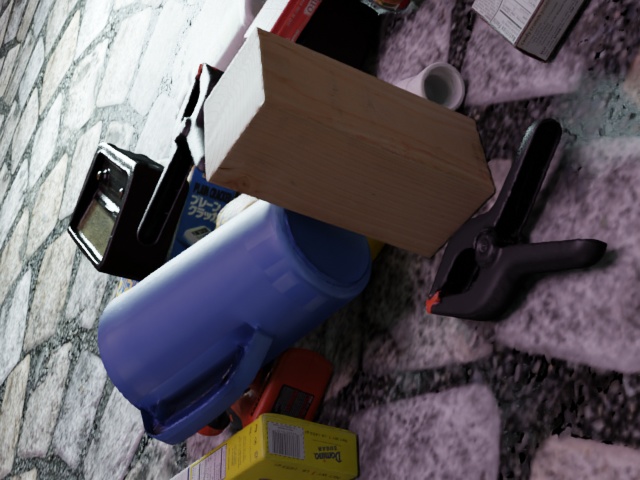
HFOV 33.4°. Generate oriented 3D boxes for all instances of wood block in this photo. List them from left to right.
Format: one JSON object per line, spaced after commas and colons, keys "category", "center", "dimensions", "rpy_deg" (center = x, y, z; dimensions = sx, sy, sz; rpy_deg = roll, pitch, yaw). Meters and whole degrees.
{"category": "wood block", "center": [0.022, -0.072, 0.833], "dimensions": [0.091, 0.205, 0.090], "rpy_deg": [-49, 34, 37]}

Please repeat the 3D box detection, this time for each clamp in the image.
{"category": "clamp", "center": [-0.128, -0.109, 1.114], "dimensions": [0.165, 0.036, 0.210], "rpy_deg": [-33, 38, 52]}
{"category": "clamp", "center": [0.132, -0.004, 0.767], "dimensions": [0.172, 0.039, 0.120], "rpy_deg": [-40, 40, 46]}

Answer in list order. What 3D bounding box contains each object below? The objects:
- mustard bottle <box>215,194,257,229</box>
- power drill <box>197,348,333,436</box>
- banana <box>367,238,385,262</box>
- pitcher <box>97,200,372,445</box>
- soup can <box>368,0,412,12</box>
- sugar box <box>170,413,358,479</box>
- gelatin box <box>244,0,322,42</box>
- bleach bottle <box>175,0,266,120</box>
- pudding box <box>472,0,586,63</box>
{"category": "mustard bottle", "center": [-0.058, -0.032, 1.108], "dimensions": [0.192, 0.058, 0.096], "rpy_deg": [-37, 18, 49]}
{"category": "power drill", "center": [-0.058, 0.121, 1.027], "dimensions": [0.188, 0.057, 0.184], "rpy_deg": [19, 87, 65]}
{"category": "banana", "center": [0.005, 0.014, 0.966], "dimensions": [0.198, 0.037, 0.070], "rpy_deg": [-43, 66, 28]}
{"category": "pitcher", "center": [-0.073, 0.061, 0.910], "dimensions": [0.243, 0.144, 0.149], "rpy_deg": [-36, 80, 36]}
{"category": "soup can", "center": [0.082, -0.272, 0.991], "dimensions": [0.102, 0.068, 0.068], "rpy_deg": [-48, 35, 44]}
{"category": "sugar box", "center": [-0.054, 0.207, 0.923], "dimensions": [0.177, 0.093, 0.048], "rpy_deg": [-44, 38, 43]}
{"category": "gelatin box", "center": [-0.034, -0.220, 1.046], "dimensions": [0.073, 0.030, 0.089], "rpy_deg": [-57, 22, 1]}
{"category": "bleach bottle", "center": [-0.120, -0.219, 1.347], "dimensions": [0.251, 0.068, 0.102], "rpy_deg": [-45, 35, 44]}
{"category": "pudding box", "center": [0.173, -0.205, 0.820], "dimensions": [0.114, 0.039, 0.090], "rpy_deg": [-62, 29, 22]}
